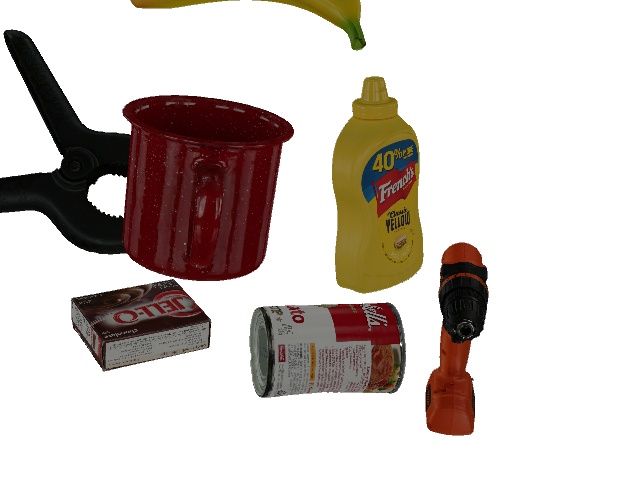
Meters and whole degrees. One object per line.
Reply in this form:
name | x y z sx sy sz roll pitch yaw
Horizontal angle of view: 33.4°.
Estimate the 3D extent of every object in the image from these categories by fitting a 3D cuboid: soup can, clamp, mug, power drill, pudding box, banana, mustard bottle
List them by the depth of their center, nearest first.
mug | -0.064 -0.024 0.581 0.093 0.081 0.117 4 21 -13
soup can | 0.004 0.081 0.787 0.102 0.068 0.069 0 0 -15
clamp | -0.182 -0.059 0.790 0.210 0.164 0.036 20 -19 -4
banana | -0.050 -0.195 0.826 0.198 0.069 0.037 13 -39 17
mustard bottle | 0.052 -0.054 0.979 0.096 0.192 0.058 -21 26 -40
pudding box | -0.175 0.081 1.040 0.113 0.039 0.090 -12 29 -28
power drill | 0.151 0.115 1.166 0.057 0.188 0.184 7 24 6
